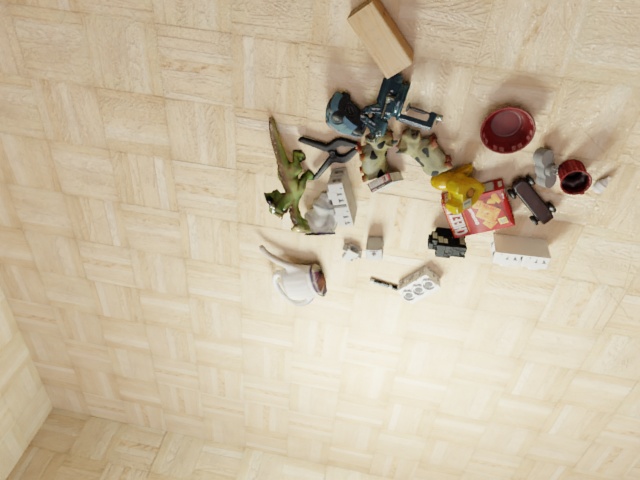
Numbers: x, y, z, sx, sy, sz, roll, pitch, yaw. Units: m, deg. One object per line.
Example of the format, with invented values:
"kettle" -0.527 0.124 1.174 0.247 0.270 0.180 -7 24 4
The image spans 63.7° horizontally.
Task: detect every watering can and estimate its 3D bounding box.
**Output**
"watering can" -0.101 0.144 2.098 0.223 0.106 0.341 -11 125 19

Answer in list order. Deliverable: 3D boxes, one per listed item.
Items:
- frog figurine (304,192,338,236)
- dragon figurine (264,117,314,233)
"frog figurine" 0.006 -0.096 1.911 0.137 0.123 0.159 2 91 25
"dragon figurine" -0.123 -0.190 1.762 0.121 0.249 0.402 -11 126 26
